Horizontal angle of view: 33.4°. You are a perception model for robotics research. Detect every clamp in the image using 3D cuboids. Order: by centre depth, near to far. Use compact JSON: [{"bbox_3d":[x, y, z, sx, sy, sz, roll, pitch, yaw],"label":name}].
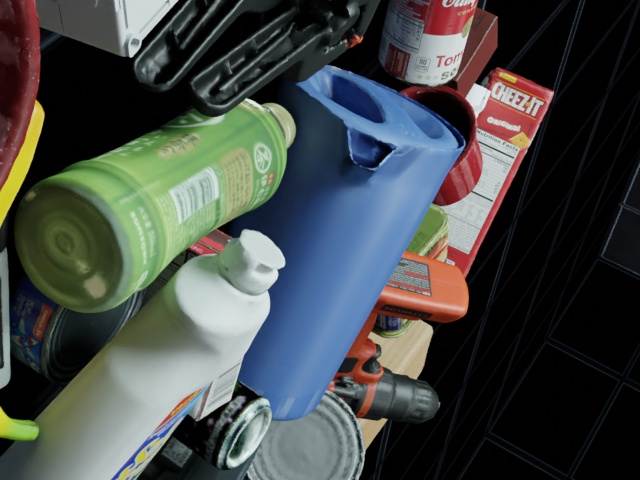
[{"bbox_3d":[-0.035,-0.158,0.570,0.171,0.039,0.120,-51,176,-44],"label":"clamp"},{"bbox_3d":[-0.006,-0.128,0.628,0.164,0.036,0.210,-48,177,2],"label":"clamp"}]

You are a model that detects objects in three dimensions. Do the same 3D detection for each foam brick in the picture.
[{"bbox_3d":[0.120,-0.168,0.959,0.078,0.053,0.051,-56,161,-15],"label":"foam brick"}]

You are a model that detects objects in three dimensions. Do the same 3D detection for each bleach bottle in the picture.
[{"bbox_3d":[-0.108,0.092,0.578,0.251,0.068,0.102,-49,170,23],"label":"bleach bottle"}]

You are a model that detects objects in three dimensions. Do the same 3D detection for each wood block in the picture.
[{"bbox_3d":[0.027,0.164,1.127,0.205,0.090,0.091,-48,158,-36],"label":"wood block"}]

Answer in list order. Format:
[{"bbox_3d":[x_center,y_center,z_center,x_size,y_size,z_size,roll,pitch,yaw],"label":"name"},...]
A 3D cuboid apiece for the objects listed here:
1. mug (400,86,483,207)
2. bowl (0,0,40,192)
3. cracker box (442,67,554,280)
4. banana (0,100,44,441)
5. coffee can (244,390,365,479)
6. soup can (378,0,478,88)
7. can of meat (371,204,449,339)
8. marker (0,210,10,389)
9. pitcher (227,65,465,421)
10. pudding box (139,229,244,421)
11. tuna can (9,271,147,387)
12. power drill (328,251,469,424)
[{"bbox_3d":[0.090,-0.075,0.957,0.117,0.093,0.081,-24,155,8],"label":"mug"},{"bbox_3d":[-0.169,-0.044,0.356,0.162,0.055,0.162,-51,159,-29],"label":"bowl"},{"bbox_3d":[0.164,-0.072,1.137,0.164,0.072,0.214,-51,165,-82],"label":"cracker box"},{"bbox_3d":[-0.163,0.024,0.488,0.069,0.037,0.198,-22,136,-41],"label":"banana"},{"bbox_3d":[-0.035,0.183,0.892,0.102,0.103,0.140,-53,-176,-26],"label":"coffee can"},{"bbox_3d":[0.086,-0.179,0.831,0.068,0.068,0.102,-45,156,-41],"label":"soup can"},{"bbox_3d":[0.073,0.023,0.953,0.102,0.057,0.084,-46,151,-29],"label":"can of meat"},{"bbox_3d":[-0.164,0.028,0.531,0.020,0.020,0.121,-42,153,-46],"label":"marker"},{"bbox_3d":[-0.005,0.001,0.770,0.148,0.145,0.243,-1,123,-48],"label":"pitcher"},{"bbox_3d":[-0.087,0.041,0.646,0.039,0.090,0.114,-30,145,-55],"label":"pudding box"},{"bbox_3d":[-0.136,0.037,0.596,0.086,0.034,0.086,-51,159,-29],"label":"tuna can"},{"bbox_3d":[0.050,0.090,0.909,0.057,0.184,0.188,-95,-154,-42],"label":"power drill"}]
